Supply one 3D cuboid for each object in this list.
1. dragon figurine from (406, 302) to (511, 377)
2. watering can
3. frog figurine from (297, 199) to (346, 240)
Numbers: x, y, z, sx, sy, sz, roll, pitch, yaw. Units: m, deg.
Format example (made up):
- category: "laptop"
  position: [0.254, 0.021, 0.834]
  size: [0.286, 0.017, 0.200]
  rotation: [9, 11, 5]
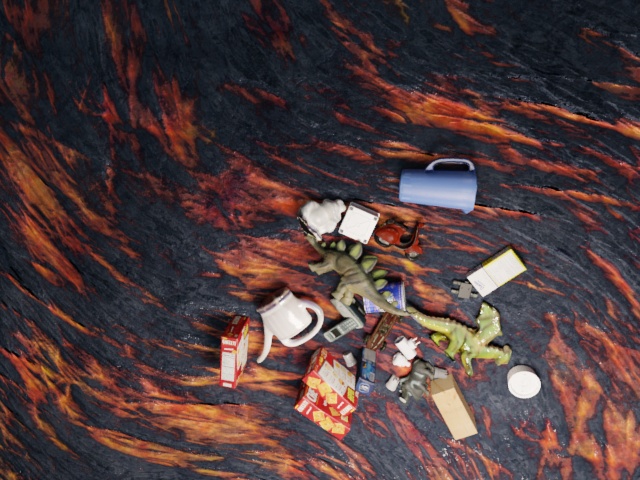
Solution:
- category: "dragon figurine"
  position: [0.520, 0.316, 1.820]
  size: [0.242, 0.123, 0.408]
  rotation: [-42, 99, 1]
- category: "watering can"
  position: [-0.154, 0.312, 1.912]
  size: [0.345, 0.105, 0.223]
  rotation: [-34, 98, 17]
- category: "frog figurine"
  position: [0.005, -0.090, 1.780]
  size: [0.138, 0.121, 0.161]
  rotation: [44, 74, 3]
